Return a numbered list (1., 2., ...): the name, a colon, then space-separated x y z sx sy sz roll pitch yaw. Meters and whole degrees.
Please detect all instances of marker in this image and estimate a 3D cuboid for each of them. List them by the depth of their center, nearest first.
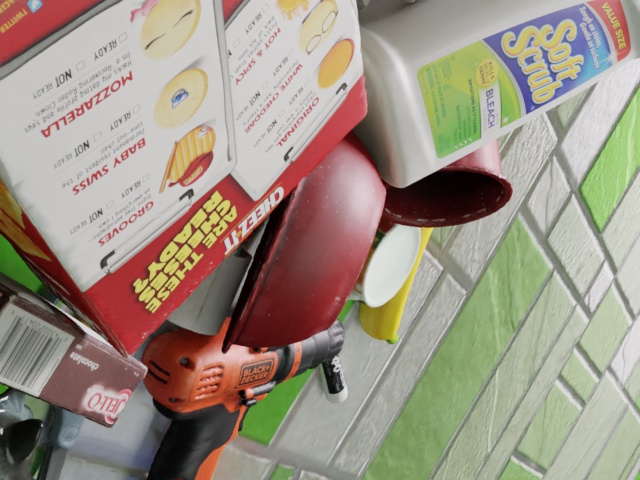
1. marker: 0.005 0.090 0.837 0.020 0.020 0.121 -46 148 -25

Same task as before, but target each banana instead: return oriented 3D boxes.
1. banana: 0.068 0.004 0.848 0.069 0.037 0.198 -40 151 -65

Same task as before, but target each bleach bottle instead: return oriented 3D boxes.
1. bleach bottle: 0.132 -0.129 0.645 0.250 0.068 0.102 -28 130 -13

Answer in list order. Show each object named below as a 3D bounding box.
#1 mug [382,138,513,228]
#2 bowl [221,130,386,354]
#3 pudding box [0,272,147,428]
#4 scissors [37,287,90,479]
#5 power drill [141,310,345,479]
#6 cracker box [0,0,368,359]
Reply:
1. mug: 0.082 -0.059 0.729 0.117 0.093 0.081 49 35 -62
2. bowl: -0.004 0.001 0.626 0.162 0.055 0.162 -159 -89 -85
3. pudding box: -0.143 0.039 0.486 0.039 0.090 0.113 -57 150 -10
4. scissors: -0.153 0.098 0.598 0.202 0.016 0.096 -62 150 0
5. power drill: -0.064 0.134 0.731 0.184 0.057 0.188 -4 116 -52
6. cracker box: -0.065 -0.070 0.401 0.164 0.072 0.213 -46 157 -16
